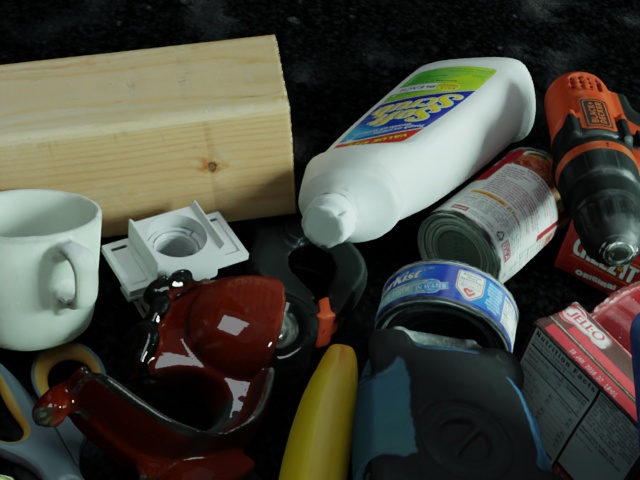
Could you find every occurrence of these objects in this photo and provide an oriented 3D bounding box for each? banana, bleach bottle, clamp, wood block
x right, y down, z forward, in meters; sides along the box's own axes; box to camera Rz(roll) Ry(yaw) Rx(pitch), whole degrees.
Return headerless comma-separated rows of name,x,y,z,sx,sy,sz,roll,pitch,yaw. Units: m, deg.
banana,-0.001,0.139,0.559,0.037,0.070,0.197,25,32,-13
bleach bottle,0.064,-0.059,0.730,0.103,0.068,0.250,2,26,28
clamp,-0.005,0.001,0.721,0.120,0.039,0.171,-12,46,-16
wood block,-0.124,-0.064,0.698,0.206,0.091,0.090,-7,42,-4

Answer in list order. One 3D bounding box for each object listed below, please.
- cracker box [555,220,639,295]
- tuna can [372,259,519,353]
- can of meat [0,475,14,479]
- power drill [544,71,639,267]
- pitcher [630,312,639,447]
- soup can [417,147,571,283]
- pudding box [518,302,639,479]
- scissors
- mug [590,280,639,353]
cracker box,0.293,-0.020,0.776,0.164,0.072,0.213,30,47,20
tuna can,0.076,0.054,0.648,0.086,0.086,0.033,16,46,5
can of meat,-0.136,0.167,0.490,0.102,0.084,0.057,31,47,20
power drill,0.245,-0.044,0.695,0.187,0.057,0.184,6,41,-3
pitcher,0.200,0.141,0.460,0.149,0.243,0.144,-7,5,41
soup can,0.123,-0.013,0.738,0.069,0.068,0.102,36,50,24
pudding box,0.142,0.104,0.588,0.039,0.114,0.090,-17,51,-31
scissors,-0.125,0.124,0.586,0.202,0.016,0.096,38,50,25
mug,0.192,0.092,0.630,0.117,0.093,0.082,-46,51,1
